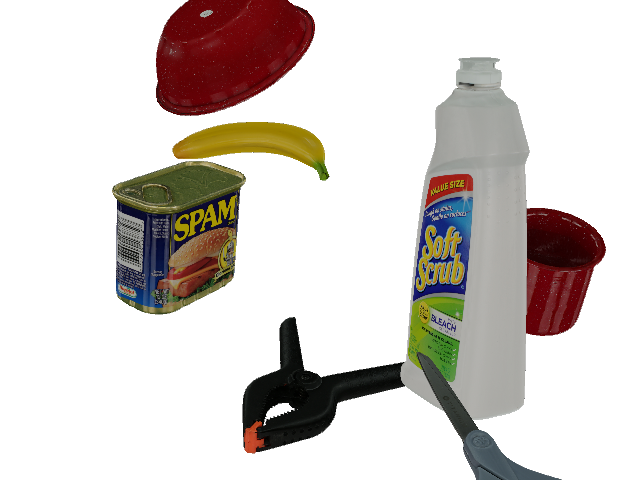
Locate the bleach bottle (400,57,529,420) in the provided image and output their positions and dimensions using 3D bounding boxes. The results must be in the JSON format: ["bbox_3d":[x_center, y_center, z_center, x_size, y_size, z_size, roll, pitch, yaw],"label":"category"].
[{"bbox_3d":[0.105,-0.005,0.767,0.068,0.251,0.103,-8,17,-26],"label":"bleach bottle"}]

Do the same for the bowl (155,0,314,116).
[{"bbox_3d":[-0.089,-0.184,0.962,0.162,0.162,0.055,0,-44,34],"label":"bowl"}]

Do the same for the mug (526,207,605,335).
[{"bbox_3d":[0.190,0.023,0.953,0.093,0.081,0.117,-16,41,-28],"label":"mug"}]

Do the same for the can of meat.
[{"bbox_3d":[-0.103,-0.003,0.774,0.058,0.084,0.101,19,26,29],"label":"can of meat"}]

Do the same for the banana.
[{"bbox_3d":[-0.077,-0.115,1.273,0.198,0.037,0.069,8,40,16],"label":"banana"}]

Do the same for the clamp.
[{"bbox_3d":[-0.005,0.153,1.083,0.165,0.036,0.209,14,30,20],"label":"clamp"}]

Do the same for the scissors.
[{"bbox_3d":[0.117,0.131,0.642,0.096,0.016,0.201,2,32,-4],"label":"scissors"}]
